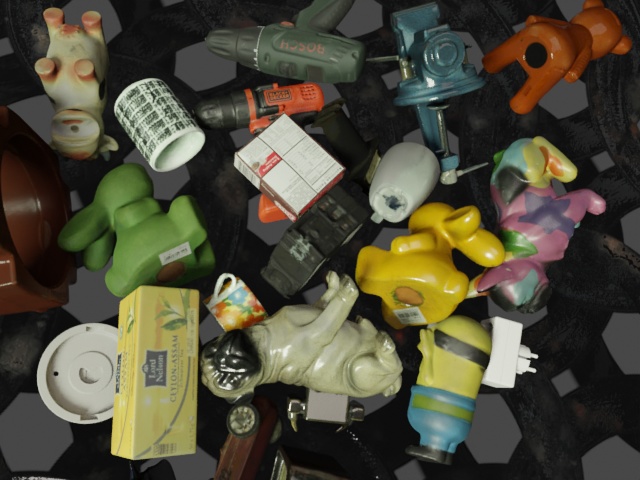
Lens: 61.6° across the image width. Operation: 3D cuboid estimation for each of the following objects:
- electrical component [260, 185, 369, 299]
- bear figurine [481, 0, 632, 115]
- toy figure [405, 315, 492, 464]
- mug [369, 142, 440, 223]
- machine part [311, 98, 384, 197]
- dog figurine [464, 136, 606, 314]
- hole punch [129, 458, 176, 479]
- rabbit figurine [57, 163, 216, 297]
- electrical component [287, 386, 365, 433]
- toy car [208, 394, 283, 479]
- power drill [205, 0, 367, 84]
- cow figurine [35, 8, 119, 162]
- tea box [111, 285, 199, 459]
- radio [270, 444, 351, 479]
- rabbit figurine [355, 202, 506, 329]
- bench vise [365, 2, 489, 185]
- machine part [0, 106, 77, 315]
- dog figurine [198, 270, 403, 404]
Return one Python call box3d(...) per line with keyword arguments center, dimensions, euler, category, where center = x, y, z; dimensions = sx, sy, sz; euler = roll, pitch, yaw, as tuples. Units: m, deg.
box3d(center=(-0.001, -0.002, 0.669), dimensions=(0.058, 0.115, 0.134), euler=(44, 48, 4), category="electrical component")
box3d(center=(0.371, -0.292, 0.829), dimensions=(0.196, 0.132, 0.120), euler=(-27, 81, -33), category="bear figurine")
box3d(center=(0.159, 0.182, 0.664), dimensions=(0.089, 0.082, 0.180), euler=(9, 70, 14), category="toy figure")
box3d(center=(0.098, -0.064, 0.703), dimensions=(0.081, 0.109, 0.107), euler=(41, 37, -2), category="mug")
box3d(center=(0.044, -0.128, 0.722), dimensions=(0.138, 0.039, 0.084), euler=(46, 59, -39), category="machine part")
box3d(center=(0.261, -0.011, 0.725), dimensions=(0.219, 0.108, 0.191), euler=(-39, 84, -14), category="dog figurine")
box3d(center=(-0.200, 0.305, 0.566), dimensions=(0.092, 0.115, 0.142), euler=(-17, 77, -4), category="hole punch")
box3d(center=(-0.229, -0.015, 0.665), dimensions=(0.159, 0.121, 0.170), euler=(-31, 62, -10), category="rabbit figurine")
box3d(center=(0.003, 0.196, 0.658), dimensions=(0.102, 0.045, 0.078), euler=(2, 74, -8), category="electrical component")
box3d(center=(-0.101, 0.272, 0.599), dimensions=(0.053, 0.089, 0.202), euler=(16, 73, 19), category="toy car")
box3d(center=(-0.027, -0.326, 0.778), dimensions=(0.232, 0.086, 0.207), euler=(20, 67, 12), category="power drill")
box3d(center=(-0.312, -0.185, 0.691), dimensions=(0.085, 0.127, 0.195), euler=(-5, 61, -10), category="cow figurine")
box3d(center=(-0.178, 0.141, 0.579), dimensions=(0.068, 0.098, 0.169), euler=(7, 69, -32), category="tea box")
box3d(center=(-0.033, 0.346, 0.566), dimensions=(0.073, 0.131, 0.229), euler=(14, 73, -6), category="radio")
box3d(center=(0.140, 0.009, 0.681), dimensions=(0.121, 0.162, 0.173), euler=(48, 42, -20), category="rabbit figurine")
box3d(center=(0.153, -0.198, 0.744), dimensions=(0.129, 0.224, 0.240), euler=(-17, 108, -8), category="bench vise")
box3d(center=(-0.347, -0.025, 0.586), dimensions=(0.087, 0.201, 0.201), euler=(-9, 76, -7), category="machine part")
box3d(center=(-0.019, 0.144, 0.601), dimensions=(0.190, 0.121, 0.172), euler=(-34, 85, -9), category="dog figurine")
